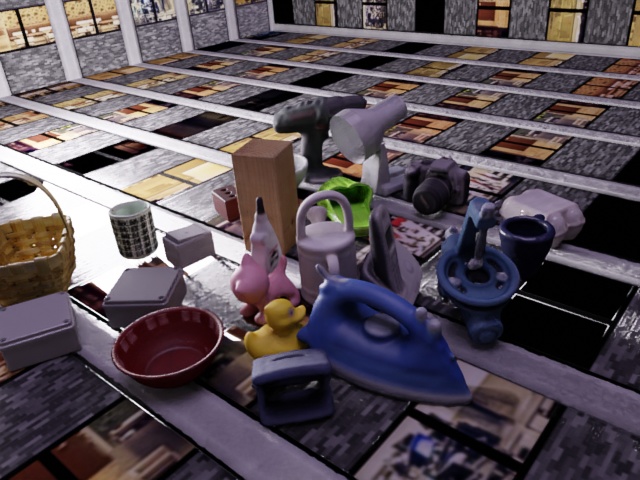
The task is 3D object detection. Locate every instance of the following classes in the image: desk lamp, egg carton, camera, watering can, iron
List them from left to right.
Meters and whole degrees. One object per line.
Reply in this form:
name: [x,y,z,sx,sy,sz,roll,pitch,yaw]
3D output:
watering can: [0.007,0.004,0.959,0.101,0.194,0.172,-20,33,-25]
desk lamp: [0.130,-0.215,1.314,0.204,0.214,0.117,-22,34,-29]
iron: [0.092,0.123,0.789,0.257,0.141,0.119,16,35,32]
camera: [0.239,-0.120,1.245,0.142,0.101,0.137,14,34,29]
egg carton: [0.430,-0.046,1.119,0.107,0.069,0.149,-20,33,-26]

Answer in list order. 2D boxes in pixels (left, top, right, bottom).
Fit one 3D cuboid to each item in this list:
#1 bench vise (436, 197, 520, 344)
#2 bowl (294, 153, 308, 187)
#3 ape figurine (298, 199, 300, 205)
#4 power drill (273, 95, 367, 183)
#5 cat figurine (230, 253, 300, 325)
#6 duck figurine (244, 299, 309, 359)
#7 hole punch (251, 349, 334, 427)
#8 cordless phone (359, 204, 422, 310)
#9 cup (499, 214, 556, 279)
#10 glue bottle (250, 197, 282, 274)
bench vise: [0.220,0.020,0.875,0.122,0.220,0.206,-14,31,-17]
bowl: [-0.108,-0.149,1.369,0.167,0.075,0.167,-3,29,2]
ape figurine: [-0.078,-0.105,1.270,0.076,0.092,0.077,-5,29,0]
power drill: [0.004,-0.248,1.394,0.229,0.209,0.075,1,30,10]
cat figurine: [-0.096,0.070,0.932,0.067,0.118,0.128,22,38,38]
duck figurine: [-0.064,0.129,0.855,0.105,0.086,0.077,-12,30,-14]
hole punch: [-0.040,0.178,0.758,0.108,0.091,0.101,-8,29,-6]
cordless phone: [0.115,0.015,0.934,0.094,0.185,0.148,4,30,16]
cup: [0.361,0.012,0.999,0.091,0.095,0.118,17,36,33]
glue bottle: [-0.096,0.005,0.991,0.037,0.173,0.078,5,31,17]
